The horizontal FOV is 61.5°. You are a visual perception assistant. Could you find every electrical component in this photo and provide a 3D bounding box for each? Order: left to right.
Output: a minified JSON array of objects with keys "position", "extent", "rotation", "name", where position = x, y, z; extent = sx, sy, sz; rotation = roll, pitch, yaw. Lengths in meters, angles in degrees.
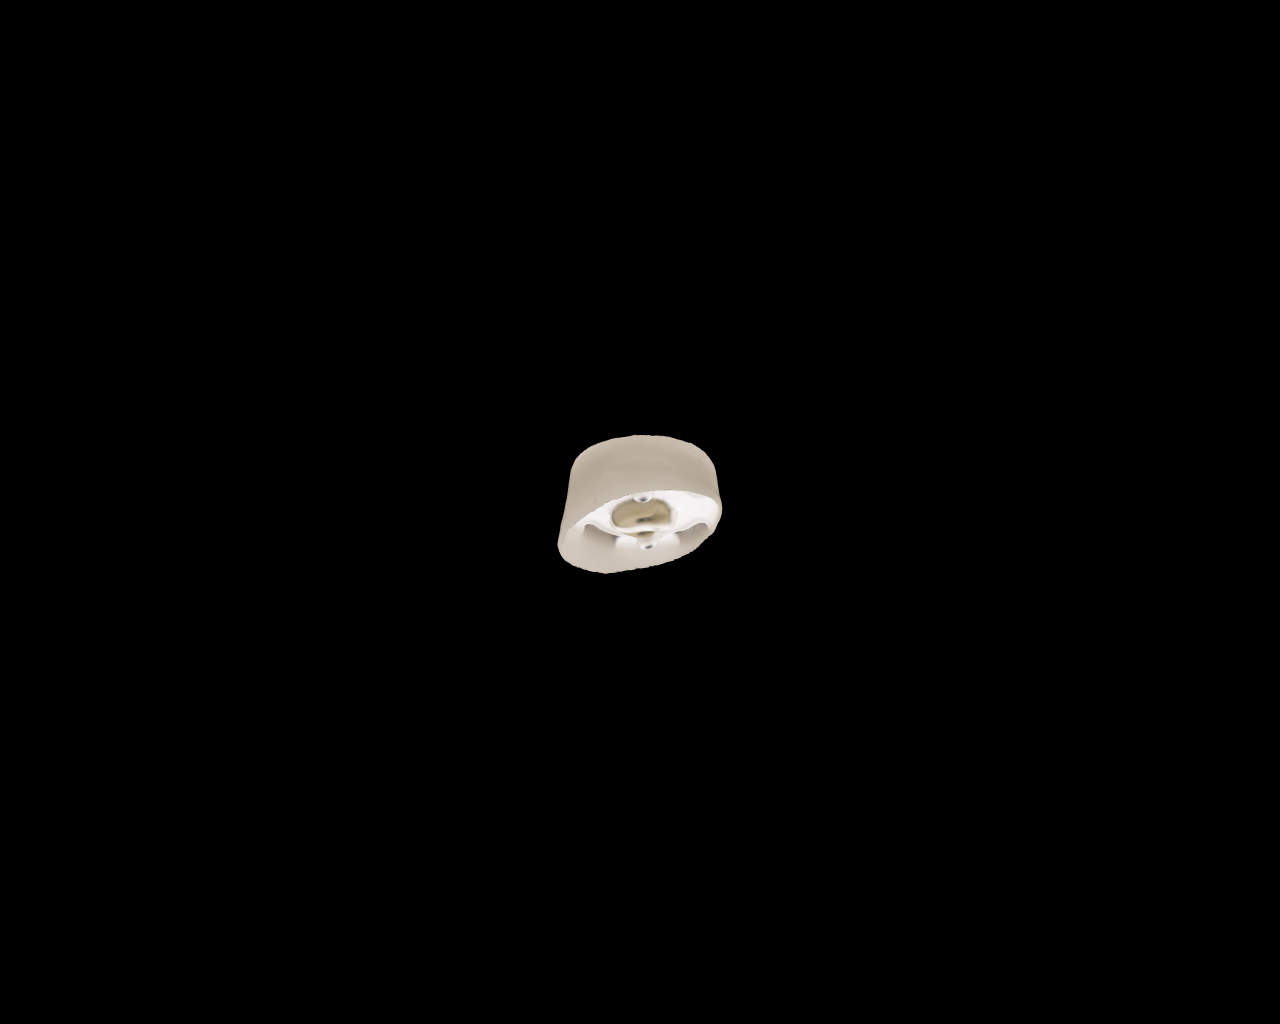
[{"position":[0.001,-0.003,0.650],"extent":[0.099,0.064,0.099],"rotation":[0,-29,0],"name":"electrical component"}]
